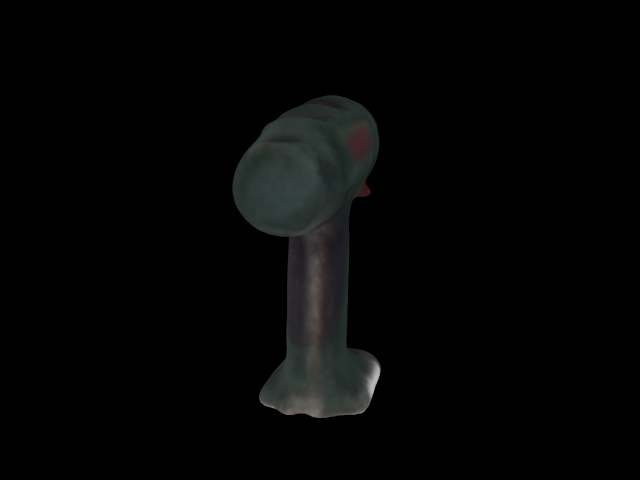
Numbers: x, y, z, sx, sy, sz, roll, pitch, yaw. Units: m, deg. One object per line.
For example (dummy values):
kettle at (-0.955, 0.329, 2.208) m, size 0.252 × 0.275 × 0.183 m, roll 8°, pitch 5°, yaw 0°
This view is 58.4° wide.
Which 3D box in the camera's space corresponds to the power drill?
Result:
power drill at (0.004, 0.001, 0.400) m, size 0.075 × 0.208 × 0.230 m, roll 1°, pitch 7°, yaw 12°
